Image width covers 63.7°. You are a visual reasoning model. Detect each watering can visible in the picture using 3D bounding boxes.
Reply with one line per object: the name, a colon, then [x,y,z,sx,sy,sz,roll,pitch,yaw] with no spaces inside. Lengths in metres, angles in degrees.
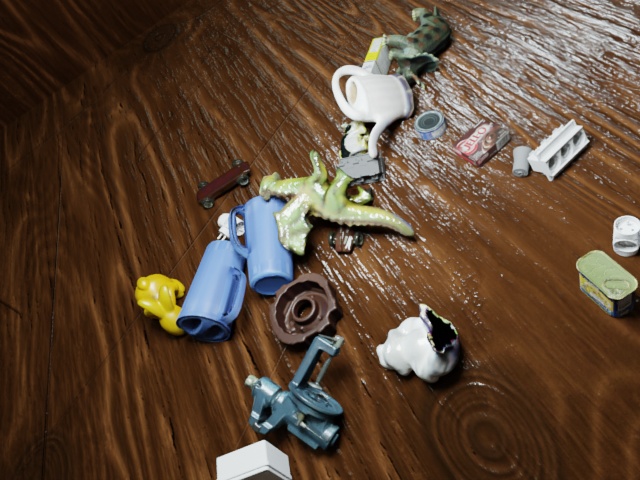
watering can: [0.163,-0.367,1.439,0.225,0.101,0.354,-9,59,-20]

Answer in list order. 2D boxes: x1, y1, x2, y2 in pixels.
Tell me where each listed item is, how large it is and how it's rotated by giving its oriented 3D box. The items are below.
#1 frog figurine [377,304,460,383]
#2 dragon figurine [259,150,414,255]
frog figurine: [0.194,0.220,1.020,0.156,0.122,0.140,-53,46,34]
dragon figurine: [0.004,-0.064,1.262,0.243,0.120,0.415,-47,64,-2]
